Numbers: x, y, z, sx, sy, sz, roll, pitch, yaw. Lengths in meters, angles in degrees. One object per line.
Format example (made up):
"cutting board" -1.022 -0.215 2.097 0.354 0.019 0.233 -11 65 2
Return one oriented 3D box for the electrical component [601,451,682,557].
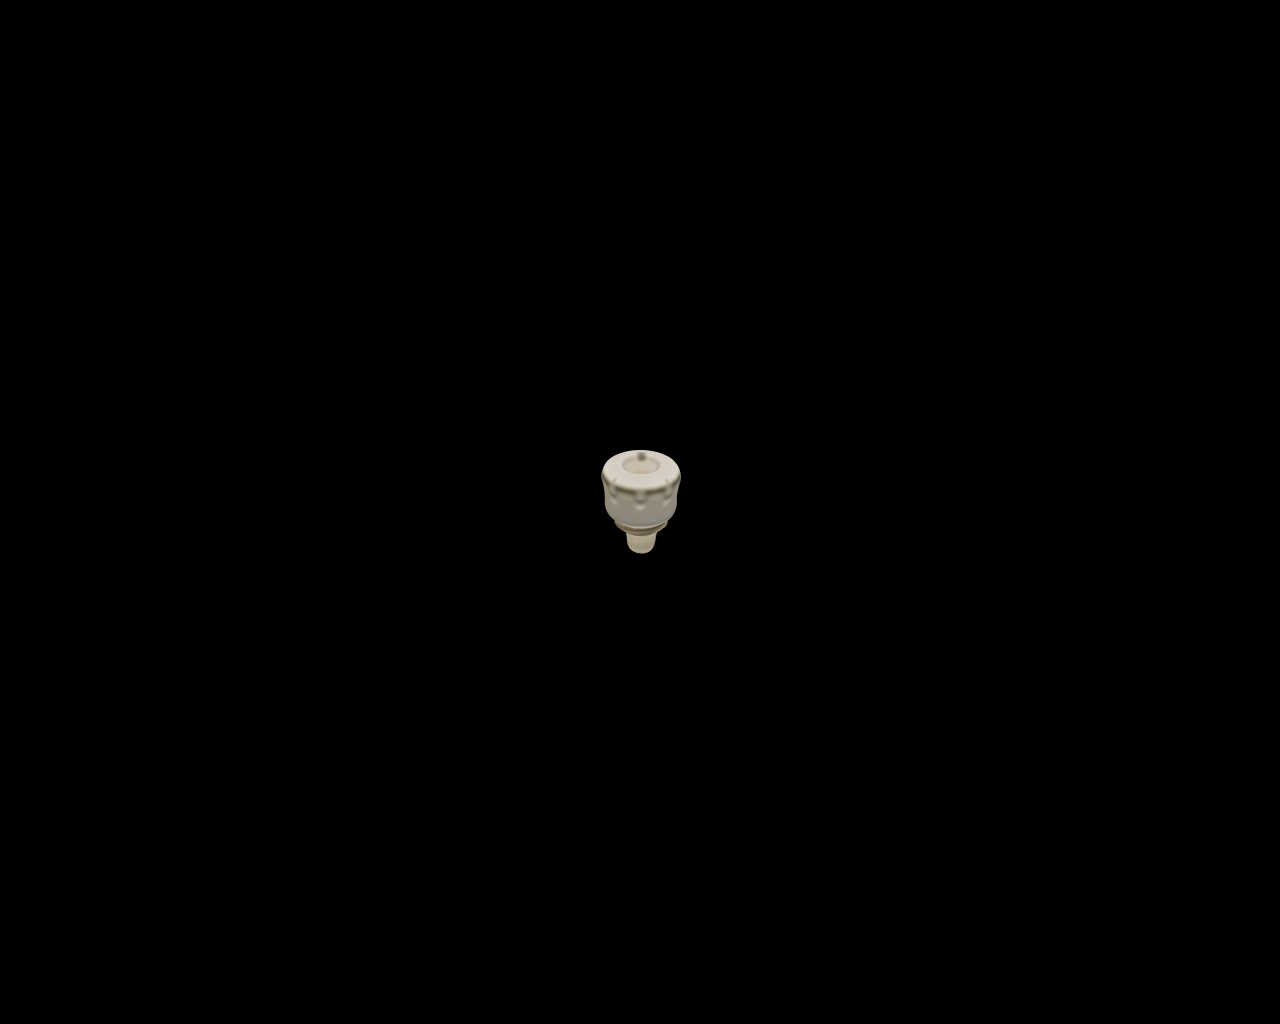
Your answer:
"electrical component" 0.001 -0.003 0.650 0.048 0.062 0.048 0 31 0
